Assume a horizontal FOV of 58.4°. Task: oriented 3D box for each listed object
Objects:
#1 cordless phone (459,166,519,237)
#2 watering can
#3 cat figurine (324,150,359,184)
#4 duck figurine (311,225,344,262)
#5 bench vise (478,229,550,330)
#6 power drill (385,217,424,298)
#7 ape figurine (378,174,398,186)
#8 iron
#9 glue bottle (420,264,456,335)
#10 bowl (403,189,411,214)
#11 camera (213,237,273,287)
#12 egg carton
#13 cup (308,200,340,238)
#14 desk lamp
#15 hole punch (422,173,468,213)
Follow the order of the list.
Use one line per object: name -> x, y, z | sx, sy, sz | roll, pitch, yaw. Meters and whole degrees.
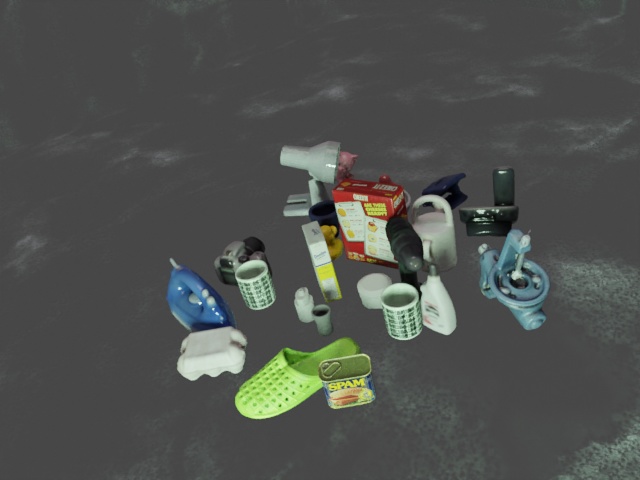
cordless phone -> 0.420, -0.105, 1.431 | 0.147, 0.185, 0.094 | -4, 36, 14
watering can -> 0.269, -0.029, 1.366 | 0.101, 0.194, 0.172 | -10, 34, 6
cat figurine -> 0.061, -0.239, 1.805 | 0.127, 0.118, 0.067 | 14, 43, 35
duck figurine -> 0.014, 0.005, 1.500 | 0.077, 0.086, 0.105 | 16, 44, 36
bench vise -> 0.381, 0.056, 1.184 | 0.122, 0.220, 0.206 | -30, 38, -22
power drill -> 0.195, 0.059, 1.253 | 0.075, 0.209, 0.229 | -13, 34, 1
ape figurine -> 0.193, -0.149, 1.655 | 0.078, 0.092, 0.076 | -19, 35, -9
iron -> -0.282, 0.139, 1.361 | 0.119, 0.142, 0.257 | -33, 39, -26
glue bottle -> 0.239, 0.117, 1.186 | 0.077, 0.173, 0.037 | 19, 46, 38
bowl -> 0.170, -0.077, 1.575 | 0.167, 0.075, 0.167 | -9, 35, 7
camera -> -0.189, 0.046, 1.498 | 0.142, 0.101, 0.137 | 6, 39, 26
egg carton -> -0.234, 0.248, 1.253 | 0.150, 0.069, 0.107 | -11, 34, 4
cup -> 0.029, -0.055, 1.573 | 0.091, 0.095, 0.118 | 20, 47, 39
desk lamp -> -0.025, -0.184, 1.671 | 0.203, 0.214, 0.118 | -4, 35, 13
hole punch -> 0.343, -0.141, 1.594 | 0.109, 0.091, 0.100 | -34, 39, -27
